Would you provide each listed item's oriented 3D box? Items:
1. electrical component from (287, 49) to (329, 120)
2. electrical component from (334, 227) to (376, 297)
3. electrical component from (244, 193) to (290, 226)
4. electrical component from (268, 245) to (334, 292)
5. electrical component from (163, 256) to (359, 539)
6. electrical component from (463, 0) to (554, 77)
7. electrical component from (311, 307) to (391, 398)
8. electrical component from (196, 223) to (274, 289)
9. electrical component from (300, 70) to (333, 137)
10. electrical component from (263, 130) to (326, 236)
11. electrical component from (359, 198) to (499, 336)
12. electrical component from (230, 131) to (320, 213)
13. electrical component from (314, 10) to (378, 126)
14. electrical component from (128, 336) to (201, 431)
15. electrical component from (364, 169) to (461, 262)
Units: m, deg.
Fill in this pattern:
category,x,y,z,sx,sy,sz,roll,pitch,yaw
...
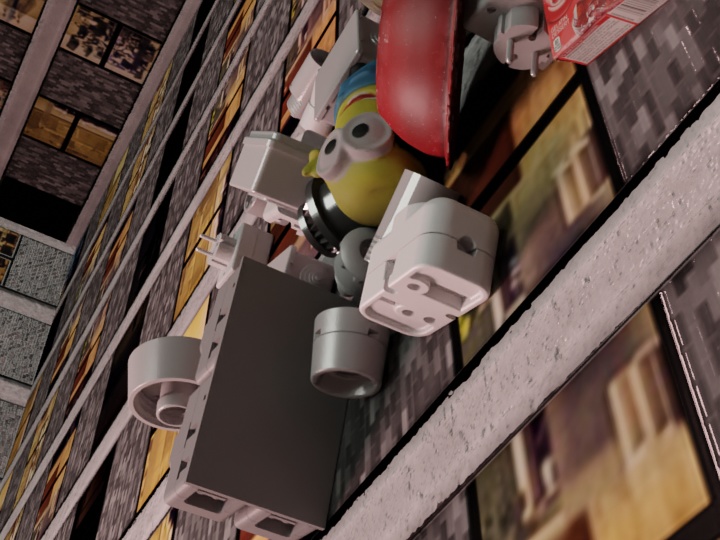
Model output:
category,x,y,z,sx,sy,sz,roll,pitch,yaw
electrical component,-0.056,-0.206,1.222,0.081,0.043,0.043,-54,22,33
electrical component,0.000,0.000,0.828,0.062,0.048,0.048,126,159,-56
electrical component,-0.093,-0.079,1.166,0.055,0.047,0.055,-53,23,34
electrical component,-0.066,0.038,0.954,0.100,0.048,0.099,-35,36,57
electrical component,-0.070,0.098,0.806,0.060,0.105,0.186,-43,30,50
electrical component,0.105,-0.154,0.685,0.047,0.066,0.076,-44,29,48
electrical component,-0.008,0.060,0.761,0.055,0.055,0.047,-42,35,52
electrical component,-0.144,-0.017,1.184,0.047,0.077,0.065,-44,29,49
electrical component,-0.037,-0.174,1.138,0.044,0.044,0.065,-102,34,-60
electrical component,-0.052,-0.086,1.058,0.056,0.050,0.089,-17,52,67
electrical component,0.045,-0.004,0.692,0.095,0.054,0.059,-38,34,55
electrical component,-0.050,-0.078,0.953,0.056,0.109,0.109,-69,19,1
electrical component,-0.003,-0.190,1.049,0.099,0.048,0.099,-54,22,33
electrical component,-0.184,0.123,1.091,0.108,0.108,0.060,-50,31,41
electrical component,0.035,-0.026,0.761,0.081,0.043,0.043,-65,19,4
